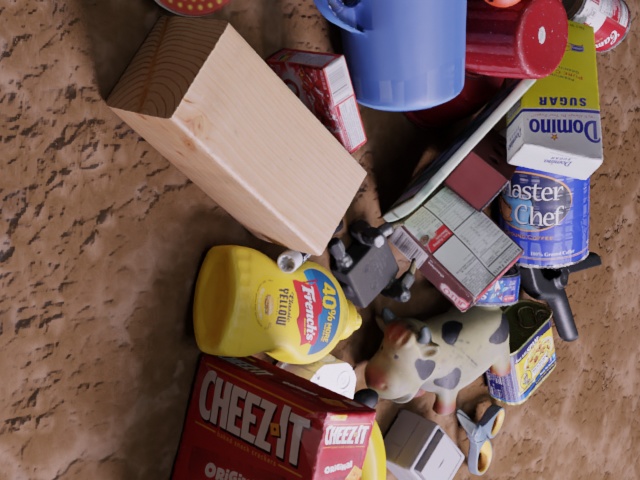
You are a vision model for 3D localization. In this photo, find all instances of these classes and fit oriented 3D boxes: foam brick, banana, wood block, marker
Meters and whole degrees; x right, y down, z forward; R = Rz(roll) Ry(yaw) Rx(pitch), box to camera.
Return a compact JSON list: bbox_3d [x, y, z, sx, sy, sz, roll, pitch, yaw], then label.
[{"bbox_3d":[0.171,-0.075,1.114,0.051,0.053,0.078,-51,-179,34],"label":"foam brick"},{"bbox_3d":[0.040,0.265,1.130,0.069,0.037,0.198,5,99,-47],"label":"banana"},{"bbox_3d":[-0.063,-0.082,0.880,0.205,0.090,0.090,43,71,-43],"label":"wood block"},{"bbox_3d":[-0.006,0.001,0.984,0.121,0.020,0.020,-41,132,-60],"label":"marker"}]

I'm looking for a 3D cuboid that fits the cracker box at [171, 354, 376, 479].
[{"bbox_3d":[-0.055,0.224,0.928,0.071,0.164,0.214,9,96,-48],"label":"cracker box"}]

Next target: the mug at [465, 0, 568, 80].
[{"bbox_3d":[0.188,-0.204,1.019,0.117,0.082,0.093,-48,129,-23],"label":"mug"}]

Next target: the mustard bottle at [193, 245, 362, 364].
[{"bbox_3d":[-0.028,0.065,0.982,0.191,0.058,0.096,14,78,-47],"label":"mustard bottle"}]

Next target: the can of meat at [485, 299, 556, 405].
[{"bbox_3d":[0.238,0.135,1.276,0.102,0.058,0.084,-39,128,-31],"label":"can of meat"}]

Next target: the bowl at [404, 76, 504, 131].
[{"bbox_3d":[0.144,-0.188,1.083,0.161,0.055,0.162,-15,112,-41],"label":"bowl"}]

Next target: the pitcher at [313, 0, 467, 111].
[{"bbox_3d":[0.062,-0.239,0.936,0.145,0.149,0.243,-86,171,-64],"label":"pitcher"}]

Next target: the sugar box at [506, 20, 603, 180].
[{"bbox_3d":[0.244,-0.155,1.122,0.093,0.048,0.176,10,59,-13],"label":"sugar box"}]

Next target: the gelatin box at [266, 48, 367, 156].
[{"bbox_3d":[-0.003,-0.121,0.940,0.030,0.073,0.089,-39,127,-31],"label":"gelatin box"}]

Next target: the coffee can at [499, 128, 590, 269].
[{"bbox_3d":[0.251,-0.052,1.197,0.102,0.103,0.140,-23,118,-39],"label":"coffee can"}]

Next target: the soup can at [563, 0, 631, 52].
[{"bbox_3d":[0.297,-0.259,1.206,0.102,0.069,0.068,12,93,-46],"label":"soup can"}]

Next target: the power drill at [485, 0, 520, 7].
[{"bbox_3d":[0.158,-0.325,0.966,0.057,0.184,0.188,-4,123,-4],"label":"power drill"}]

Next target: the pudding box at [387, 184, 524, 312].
[{"bbox_3d":[0.141,0.005,1.103,0.089,0.113,0.039,-39,171,-31],"label":"pudding box"}]

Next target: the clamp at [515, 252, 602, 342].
[{"bbox_3d":[0.286,0.054,1.311,0.171,0.039,0.120,21,75,-41],"label":"clamp"}]

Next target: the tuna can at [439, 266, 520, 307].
[{"bbox_3d":[0.174,0.046,1.163,0.085,0.086,0.034,-6,105,-44],"label":"tuna can"}]

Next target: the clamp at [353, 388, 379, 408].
[{"bbox_3d":[-0.010,0.245,1.055,0.209,0.036,0.164,-14,107,-30],"label":"clamp"}]

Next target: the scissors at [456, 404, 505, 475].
[{"bbox_3d":[0.187,0.209,1.242,0.096,0.016,0.201,-59,152,-27],"label":"scissors"}]
